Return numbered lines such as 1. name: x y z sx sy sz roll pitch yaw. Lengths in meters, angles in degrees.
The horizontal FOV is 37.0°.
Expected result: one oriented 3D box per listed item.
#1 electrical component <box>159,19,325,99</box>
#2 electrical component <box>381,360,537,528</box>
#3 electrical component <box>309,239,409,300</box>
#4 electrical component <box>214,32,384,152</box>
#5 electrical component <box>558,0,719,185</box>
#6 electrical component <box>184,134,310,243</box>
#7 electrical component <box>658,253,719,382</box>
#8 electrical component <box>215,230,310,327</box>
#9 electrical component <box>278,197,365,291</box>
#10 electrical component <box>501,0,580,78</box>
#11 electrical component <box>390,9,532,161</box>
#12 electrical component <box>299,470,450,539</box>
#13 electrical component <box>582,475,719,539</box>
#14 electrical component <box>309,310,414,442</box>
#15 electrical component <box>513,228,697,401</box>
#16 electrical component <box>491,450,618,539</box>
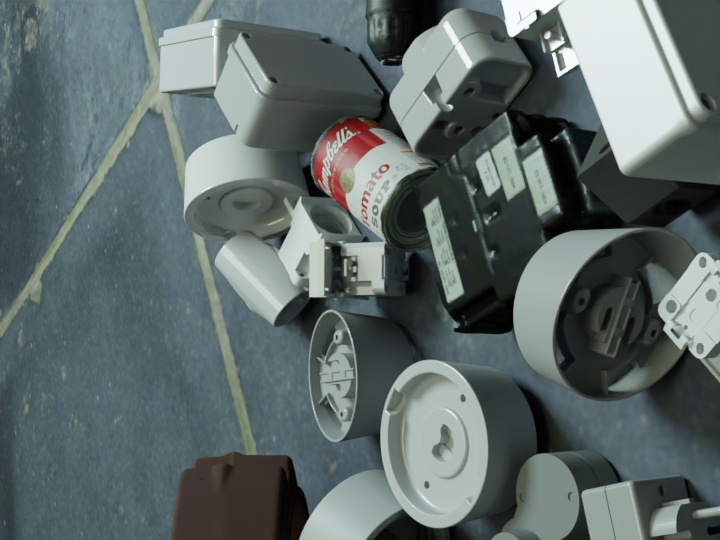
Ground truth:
1. electrical component: -0.103 -0.177 0.928 0.109 0.109 0.056 8 97 54
2. electrical component: 0.070 0.113 0.714 0.108 0.060 0.108 -5 84 54
3. electrical component: 0.000 0.000 0.807 0.064 0.081 0.042 -3 86 25
4. electrical component: -0.047 -0.138 0.846 0.078 0.113 0.057 59 135 37
5. electrical component: 0.171 -0.103 0.552 0.056 0.109 0.108 -42 55 48
6. electrical component: -0.099 -0.075 0.921 0.108 0.108 0.060 -39 51 45
7. electrical component: 0.192 0.019 0.552 0.042 0.064 0.081 58 131 39
8. electrical component: -0.083 0.014 0.936 0.077 0.044 0.079 44 162 16
9. electrical component: -0.034 -0.021 0.881 0.063 0.042 0.081 -60 44 34
10. electrical component: 0.143 -0.178 0.631 0.121 0.063 0.078 -30 64 49
11. electrical component: 0.066 -0.129 0.741 0.095 0.054 0.059 -52 49 38
12. electrical component: 0.015 0.201 0.748 0.060 0.108 0.108 24 107 46
13. electrical component: 0.170 0.146 0.587 0.077 0.047 0.065 -28 66 49
14. electrical component: -0.006 0.080 0.816 0.099 0.064 0.099 -5 84 53
15. electrical component: 0.138 0.023 0.600 0.064 0.099 0.099 13 98 60
16. electrical component: 0.102 0.176 0.655 0.052 0.074 0.138 32 113 50
